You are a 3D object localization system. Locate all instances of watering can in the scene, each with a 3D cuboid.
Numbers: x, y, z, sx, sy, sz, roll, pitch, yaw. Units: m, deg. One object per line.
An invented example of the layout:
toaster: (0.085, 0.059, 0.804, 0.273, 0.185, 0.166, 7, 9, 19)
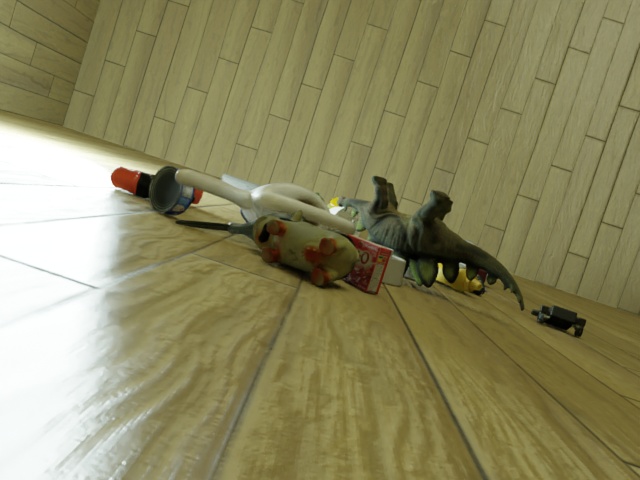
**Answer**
watering can: (-0.104, -0.066, 0.977, 0.346, 0.104, 0.224, 17, -6, -17)

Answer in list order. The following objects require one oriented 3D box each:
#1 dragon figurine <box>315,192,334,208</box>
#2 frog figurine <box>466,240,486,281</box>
dragon figurine: (0.006, -0.093, 1.856, 0.412, 0.121, 0.243, 19, 11, 29)
frog figurine: (0.485, 0.076, 1.650, 0.139, 0.120, 0.161, -23, 38, -30)
